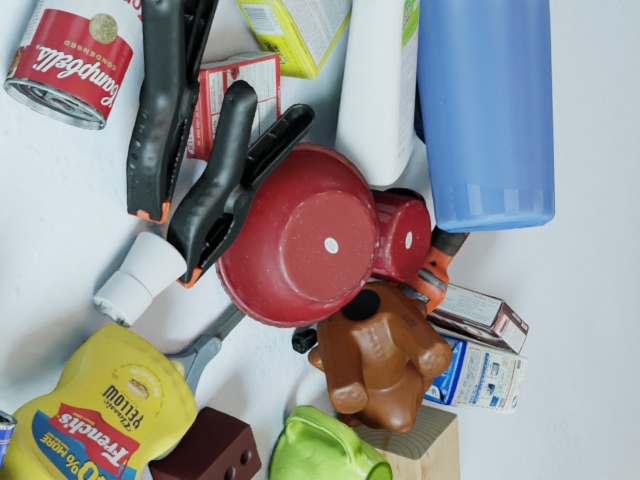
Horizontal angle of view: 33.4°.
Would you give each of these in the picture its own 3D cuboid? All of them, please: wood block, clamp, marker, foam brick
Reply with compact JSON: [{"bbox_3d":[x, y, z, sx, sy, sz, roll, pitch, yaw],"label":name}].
[{"bbox_3d":[0.095,0.287,1.154,0.090,0.090,0.206,-35,127,-46],"label":"wood block"},{"bbox_3d":[-0.064,-0.043,0.820,0.120,0.039,0.172,-3,127,-57],"label":"clamp"},{"bbox_3d":[0.012,0.079,1.029,0.120,0.020,0.020,-30,124,-48],"label":"marker"},{"bbox_3d":[-0.093,0.186,0.879,0.078,0.051,0.053,-44,134,-40],"label":"foam brick"},{"bbox_3d":[-0.101,-0.111,0.747,0.164,0.036,0.210,-71,177,-55],"label":"clamp"}]

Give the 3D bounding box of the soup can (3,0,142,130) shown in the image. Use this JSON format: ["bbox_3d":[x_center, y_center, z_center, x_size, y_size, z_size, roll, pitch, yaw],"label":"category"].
[{"bbox_3d":[-0.150,-0.130,0.680,0.068,0.069,0.102,36,70,-54],"label":"soup can"}]

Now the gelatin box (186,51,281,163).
[{"bbox_3d":[-0.069,-0.106,0.841,0.089,0.030,0.073,-24,120,-47],"label":"gelatin box"}]

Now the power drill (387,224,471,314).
[{"bbox_3d":[0.136,-0.016,1.109,0.187,0.057,0.184,-59,176,-14],"label":"power drill"}]

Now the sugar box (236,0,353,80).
[{"bbox_3d":[0.002,-0.231,0.891,0.176,0.048,0.093,-64,146,-25],"label":"sugar box"}]

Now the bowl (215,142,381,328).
[{"bbox_3d":[-0.006,0.001,0.890,0.161,0.055,0.162,-6,103,-30],"label":"bowl"}]

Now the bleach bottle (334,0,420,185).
[{"bbox_3d":[0.054,-0.174,0.901,0.102,0.068,0.251,-66,164,-50],"label":"bleach bottle"}]

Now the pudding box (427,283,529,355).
[{"bbox_3d":[0.161,0.080,1.163,0.090,0.114,0.039,38,71,-53],"label":"pudding box"}]

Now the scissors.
[{"bbox_3d":[-0.096,0.109,0.883,0.201,0.016,0.096,-29,125,-48],"label":"scissors"}]

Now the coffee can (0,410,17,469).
[{"bbox_3d":[-0.243,0.156,0.602,0.102,0.103,0.140,28,77,-55],"label":"coffee can"}]

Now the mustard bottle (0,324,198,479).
[{"bbox_3d":[-0.159,0.139,0.701,0.096,0.058,0.191,48,34,-7],"label":"mustard bottle"}]

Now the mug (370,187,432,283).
[{"bbox_3d":[0.058,-0.012,1.010,0.117,0.082,0.093,-44,134,-40],"label":"mug"}]

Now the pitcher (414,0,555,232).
[{"bbox_3d":[0.144,-0.130,0.977,0.149,0.145,0.243,13,73,-82],"label":"pitcher"}]
